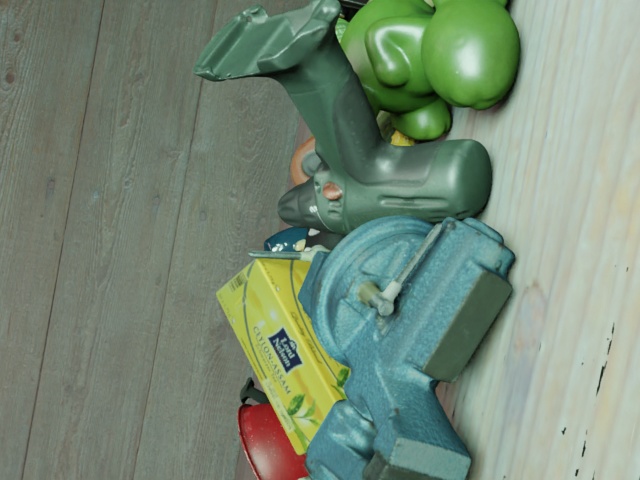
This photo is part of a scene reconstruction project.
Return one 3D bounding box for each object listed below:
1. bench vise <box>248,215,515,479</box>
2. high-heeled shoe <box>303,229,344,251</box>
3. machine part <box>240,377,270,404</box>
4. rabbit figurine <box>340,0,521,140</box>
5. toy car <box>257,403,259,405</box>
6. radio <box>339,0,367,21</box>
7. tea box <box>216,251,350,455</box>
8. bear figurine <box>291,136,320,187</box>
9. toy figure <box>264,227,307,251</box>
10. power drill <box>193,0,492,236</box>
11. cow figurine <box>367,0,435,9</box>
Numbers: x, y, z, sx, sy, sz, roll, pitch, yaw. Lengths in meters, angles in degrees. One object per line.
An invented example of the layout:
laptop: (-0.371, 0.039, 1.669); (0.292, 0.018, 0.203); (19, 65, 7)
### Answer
bench vise: (0.032, 0.071, 0.397); (0.241, 0.129, 0.223); (40, 113, 61)
high-heeled shoe: (-0.001, -0.002, 0.675); (0.145, 0.086, 0.249); (69, 168, -19)
machine part: (-0.054, 0.251, 0.792); (0.039, 0.139, 0.084); (-62, 0, -20)
rabbit figurine: (0.099, -0.151, 0.425); (0.170, 0.121, 0.159); (34, 108, 62)
toy car: (-0.068, 0.317, 0.930); (0.161, 0.103, 0.109); (112, 167, -48)
radio: (0.045, -0.324, 0.824); (0.229, 0.131, 0.073); (134, 147, -76)
tea box: (-0.014, 0.100, 0.513); (0.068, 0.169, 0.098); (-39, -15, 28)
bear figurine: (0.037, -0.067, 0.721); (0.120, 0.132, 0.195); (65, -173, 25)
toy figure: (-0.014, -0.006, 0.861); (0.064, 0.154, 0.057); (51, 155, 41)
power drill: (-0.001, -0.075, 0.416); (0.232, 0.207, 0.086); (4, 50, 44)
cow figurine: (0.088, -0.263, 0.648); (0.195, 0.085, 0.127); (-160, 83, -79)
